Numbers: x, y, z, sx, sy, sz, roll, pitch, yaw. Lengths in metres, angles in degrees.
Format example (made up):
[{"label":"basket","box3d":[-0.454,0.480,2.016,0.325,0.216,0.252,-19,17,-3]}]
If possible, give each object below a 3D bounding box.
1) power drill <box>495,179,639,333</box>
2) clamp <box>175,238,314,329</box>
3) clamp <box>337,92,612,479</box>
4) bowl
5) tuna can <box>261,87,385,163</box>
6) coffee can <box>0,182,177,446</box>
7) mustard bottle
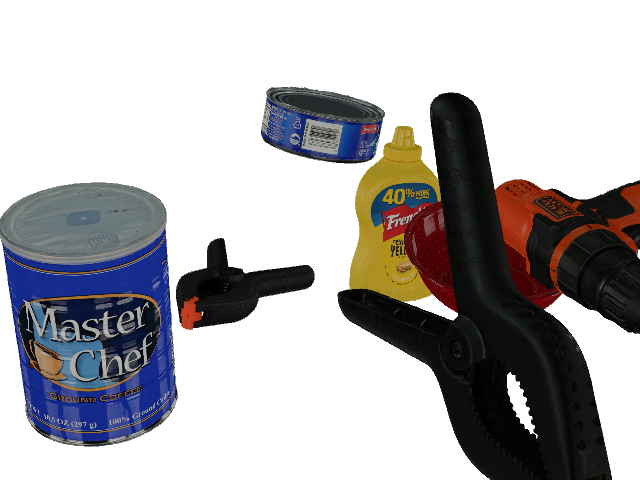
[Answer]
[{"label":"power drill","box3d":[0.232,-0.006,0.733,0.187,0.057,0.185,-11,29,-19]},{"label":"clamp","box3d":[-0.096,0.040,1.056,0.120,0.039,0.171,15,20,29]},{"label":"clamp","box3d":[0.081,0.041,0.525,0.036,0.165,0.210,-8,44,-29]},{"label":"bowl","box3d":[0.153,0.024,0.953,0.162,0.055,0.162,1,36,-1]},{"label":"tuna can","box3d":[0.001,-0.083,0.762,0.086,0.034,0.086,10,18,-3]},{"label":"coffee can","box3d":[-0.148,0.046,0.693,0.103,0.140,0.103,0,28,0]},{"label":"mustard bottle","box3d":[0.085,-0.030,1.165,0.096,0.192,0.058,-3,19,-19]}]
